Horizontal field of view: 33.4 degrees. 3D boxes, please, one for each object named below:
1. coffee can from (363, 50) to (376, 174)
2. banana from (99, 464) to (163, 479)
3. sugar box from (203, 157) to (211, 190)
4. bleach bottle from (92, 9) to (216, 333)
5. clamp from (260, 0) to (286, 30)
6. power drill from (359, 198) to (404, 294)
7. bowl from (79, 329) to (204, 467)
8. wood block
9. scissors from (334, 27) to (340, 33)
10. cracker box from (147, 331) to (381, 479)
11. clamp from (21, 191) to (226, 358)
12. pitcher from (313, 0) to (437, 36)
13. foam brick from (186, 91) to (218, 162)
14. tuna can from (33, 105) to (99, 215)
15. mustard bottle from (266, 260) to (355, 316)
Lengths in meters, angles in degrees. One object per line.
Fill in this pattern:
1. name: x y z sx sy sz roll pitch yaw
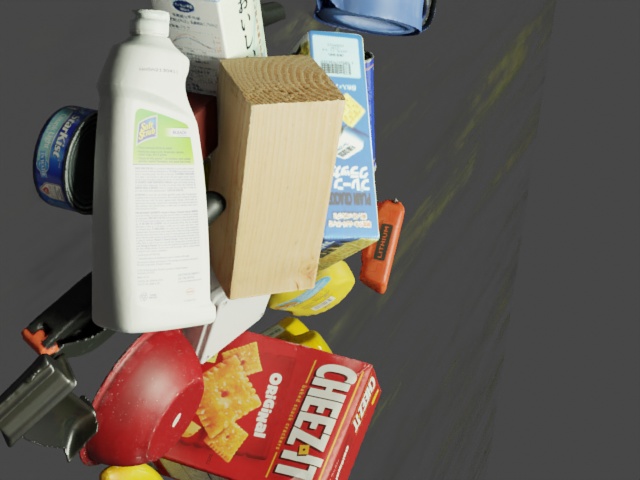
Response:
1. coffee can: 0.014 -0.149 1.269 0.102 0.103 0.140 -42 134 -59
2. banana: -0.184 0.277 1.118 0.198 0.037 0.069 83 27 -45
3. sugar box: -0.127 -0.037 1.055 0.176 0.048 0.093 -9 114 -72
4. bleach bottle: -0.132 -0.056 0.858 0.102 0.068 0.251 -4 99 -45
5. clamp: -0.073 -0.224 1.097 0.171 0.039 0.120 71 30 -69
6. power drill: -0.008 0.001 1.207 0.057 0.187 0.184 82 23 -81
7. bowl: -0.159 0.159 1.025 0.162 0.055 0.162 -54 163 -25
8. wood block: -0.047 -0.057 0.985 0.090 0.090 0.206 -7 128 -22
9. scissors: 0.006 -0.191 1.372 0.096 0.016 0.201 62 46 -58
10. cracker box: -0.065 0.186 1.120 0.072 0.214 0.164 71 37 -53
11. clamp: -0.168 0.040 0.937 0.209 0.036 0.165 -27 152 -52
12. pitcher: 0.082 -0.372 1.295 0.149 0.145 0.243 -20 120 -85
13. foam brick: -0.135 -0.100 0.942 0.051 0.078 0.053 -55 151 -50
14. tuna can: -0.195 -0.065 0.865 0.086 0.034 0.086 14 90 -71
15. mustard bottle: -0.026 0.052 1.340 0.058 0.096 0.191 64 13 16
